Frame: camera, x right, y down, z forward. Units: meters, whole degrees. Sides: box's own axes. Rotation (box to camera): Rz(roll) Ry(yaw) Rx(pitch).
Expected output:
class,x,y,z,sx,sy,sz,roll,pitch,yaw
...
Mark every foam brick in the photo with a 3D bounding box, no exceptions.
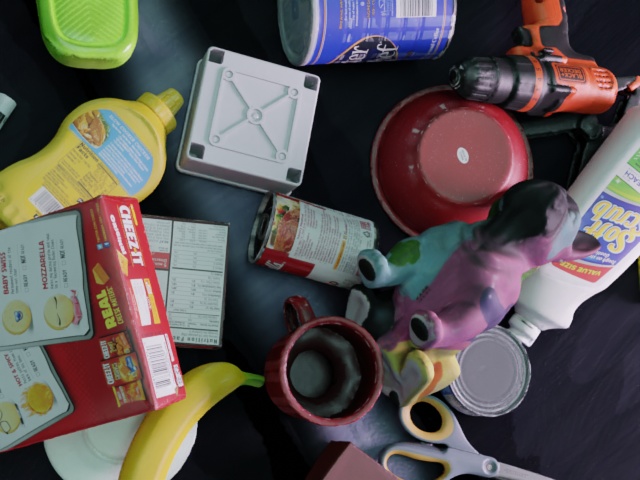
class,x,y,z,sx,sy,sz,roll,pitch,yaw
foam brick,0.032,0.219,0.941,0.078,0.053,0.051,39,72,-9

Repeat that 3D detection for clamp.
class,x,y,z,sx,sy,sz,roll,pitch,yaw
clamp,0.255,-0.114,1.074,0.120,0.039,0.171,42,74,-12

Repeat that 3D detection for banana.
class,x,y,z,sx,sy,sz,roll,pitch,yaw
banana,-0.121,0.169,0.887,0.069,0.037,0.197,43,64,-11

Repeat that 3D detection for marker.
class,x,y,z,sx,sy,sz,roll,pitch,yaw
marker,-0.297,-0.071,0.904,0.020,0.020,0.121,31,74,-10

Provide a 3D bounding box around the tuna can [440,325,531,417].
class,x,y,z,sx,sy,sz,roll,pitch,yaw
tuna can,0.152,0.123,1.004,0.086,0.034,0.086,3,80,-17

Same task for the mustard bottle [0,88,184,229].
class,x,y,z,sx,sy,sz,roll,pitch,yaw
mustard bottle,-0.190,-0.065,0.915,0.191,0.058,0.096,-45,101,-19

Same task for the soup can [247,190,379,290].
class,x,y,z,sx,sy,sz,roll,pitch,yaw
soup can,-0.006,0.001,0.957,0.102,0.069,0.068,16,76,-15

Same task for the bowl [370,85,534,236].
class,x,y,z,sx,sy,sz,roll,pitch,yaw
bowl,0.130,-0.074,1.005,0.162,0.055,0.162,1,83,-6

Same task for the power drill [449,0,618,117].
class,x,y,z,sx,sy,sz,roll,pitch,yaw
power drill,0.189,-0.208,1.030,0.184,0.057,0.187,2,67,-29

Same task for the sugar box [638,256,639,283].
class,x,y,z,sx,sy,sz,roll,pitch,yaw
sugar box,0.371,-0.023,1.092,0.093,0.048,0.176,2,77,-15

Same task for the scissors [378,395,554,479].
class,x,y,z,sx,sy,sz,roll,pitch,yaw
scissors,0.149,0.193,1.001,0.201,0.016,0.096,3,80,-17

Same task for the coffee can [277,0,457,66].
class,x,y,z,sx,sy,sz,roll,pitch,yaw
coffee can,0.041,-0.216,0.990,0.140,0.103,0.103,-6,83,-18

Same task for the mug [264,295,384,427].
class,x,y,z,sx,sy,sz,roll,pitch,yaw
mug,-0.006,0.105,0.932,0.093,0.082,0.117,-22,88,-20

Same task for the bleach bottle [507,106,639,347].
class,x,y,z,sx,sy,sz,roll,pitch,yaw
bleach bottle,0.268,-0.002,1.026,0.102,0.068,0.251,36,89,-13

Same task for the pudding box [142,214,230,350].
class,x,y,z,sx,sy,sz,roll,pitch,yaw
pudding box,-0.127,0.037,0.925,0.090,0.039,0.113,6,84,-13

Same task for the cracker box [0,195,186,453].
class,x,y,z,sx,sy,sz,roll,pitch,yaw
cracker box,-0.225,0.073,0.824,0.214,0.072,0.164,-17,85,16
